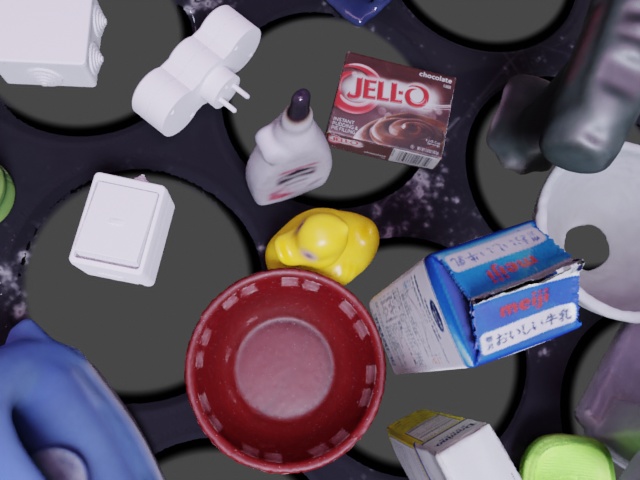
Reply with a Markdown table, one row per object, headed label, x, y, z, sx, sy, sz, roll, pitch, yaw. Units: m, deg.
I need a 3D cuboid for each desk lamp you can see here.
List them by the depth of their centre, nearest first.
| label | x | y | z | sx | sy | sz | roll | pitch | yaw |
| --- | --- | --- | --- | --- | --- | --- | --- | --- | --- |
| desk lamp | 0.287 | 0.144 | 0.426 | 0.118 | 0.213 | 0.203 | 34 | 75 | 3 |

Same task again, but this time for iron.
| label | x | y | z | sx | sy | sz | roll | pitch | yaw |
| --- | --- | --- | --- | --- | --- | --- | --- | --- | --- |
| iron | -0.183 | 0.177 | 0.402 | 0.119 | 0.141 | 0.258 | -40 | 83 | -14 |

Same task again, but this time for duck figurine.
| label | x | y | z | sx | sy | sz | roll | pitch | yaw |
| --- | --- | --- | --- | --- | --- | --- | --- | --- | --- |
| duck figurine | 0.005 | 0.002 | 0.496 | 0.104 | 0.086 | 0.077 | -15 | 78 | -10 |

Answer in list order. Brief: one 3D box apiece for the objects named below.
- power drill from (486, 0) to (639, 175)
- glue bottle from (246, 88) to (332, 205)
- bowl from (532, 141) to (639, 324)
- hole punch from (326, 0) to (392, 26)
| label | x | y | z | sx | sy | sz | roll | pitch | yaw |
| --- | --- | --- | --- | --- | --- | --- | --- | --- | --- |
| power drill | 0.227 | -0.149 | 0.495 | 0.075 | 0.208 | 0.230 | 23 | 75 | 0 |
| glue bottle | -0.023 | -0.077 | 0.467 | 0.078 | 0.173 | 0.037 | -24 | 80 | -11 |
| bowl | 0.266 | -0.002 | 0.532 | 0.167 | 0.074 | 0.167 | 2 | 76 | -6 |
| hole punch | 0.043 | -0.293 | 0.570 | 0.101 | 0.091 | 0.108 | -43 | 84 | -14 |
